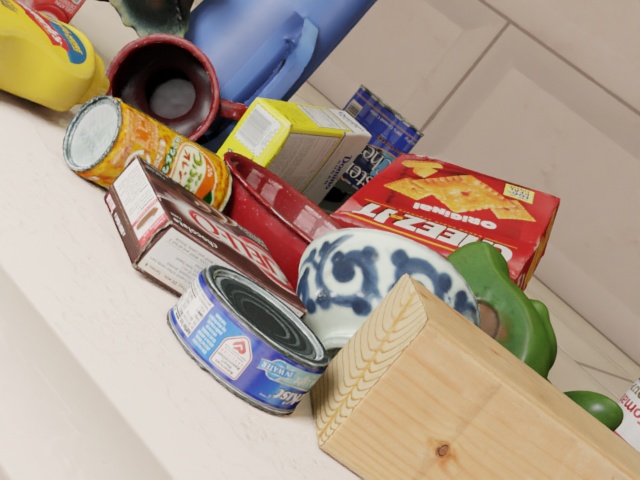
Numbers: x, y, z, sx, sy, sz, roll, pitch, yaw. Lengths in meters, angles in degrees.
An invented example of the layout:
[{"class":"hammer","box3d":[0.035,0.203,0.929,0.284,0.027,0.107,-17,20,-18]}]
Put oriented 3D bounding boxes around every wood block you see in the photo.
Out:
[{"class":"wood block","box3d":[0.105,0.123,0.595,0.206,0.091,0.090,38,9,-11]}]

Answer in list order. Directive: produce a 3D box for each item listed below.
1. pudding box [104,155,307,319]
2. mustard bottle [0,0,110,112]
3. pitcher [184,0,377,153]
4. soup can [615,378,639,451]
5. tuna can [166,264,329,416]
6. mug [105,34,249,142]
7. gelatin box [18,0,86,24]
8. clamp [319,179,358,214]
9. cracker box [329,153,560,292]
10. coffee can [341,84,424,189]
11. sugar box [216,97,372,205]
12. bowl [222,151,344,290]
[{"class":"pudding box","box3d":[-0.069,0.008,0.636,0.113,0.039,0.090,33,11,-34]},{"class":"mustard bottle","box3d":[-0.206,-0.131,0.714,0.096,0.058,0.191,43,9,26]},{"class":"pitcher","box3d":[-0.053,-0.185,0.992,0.149,0.243,0.145,48,10,12]},{"class":"soup can","box3d":[0.283,0.183,0.965,0.068,0.102,0.068,38,10,-8]},{"class":"tuna can","box3d":[-0.037,0.051,0.565,0.086,0.034,0.086,38,9,-8]},{"class":"mug","box3d":[-0.114,-0.118,0.884,0.117,0.093,0.081,11,6,-1]},{"class":"gelatin box","box3d":[-0.233,-0.184,0.812,0.089,0.073,0.030,31,13,-44]},{"class":"clamp","box3d":[0.037,-0.030,1.083,0.210,0.036,0.164,26,28,4]},{"class":"cracker box","box3d":[0.112,-0.004,0.948,0.164,0.072,0.213,18,24,15]},{"class":"coffee can","box3d":[0.049,-0.111,1.351,0.102,0.140,0.103,38,9,-7]},{"class":"sugar box","box3d":[-0.027,-0.073,0.935,0.048,0.093,0.176,43,18,14]},{"class":"bowl","box3d":[-0.021,0.005,0.782,0.162,0.055,0.162,38,9,-7]}]
